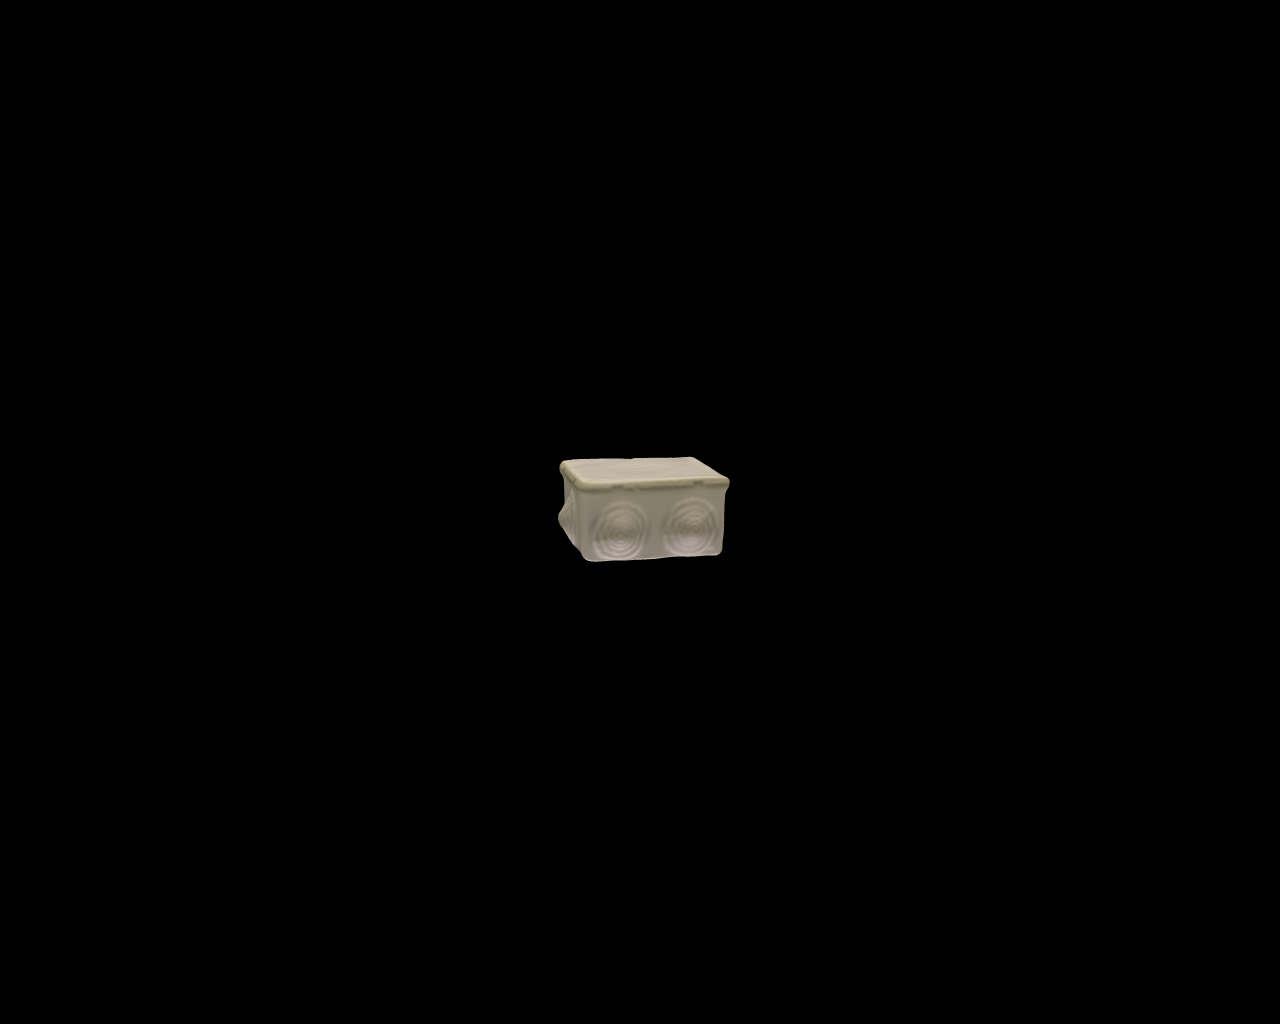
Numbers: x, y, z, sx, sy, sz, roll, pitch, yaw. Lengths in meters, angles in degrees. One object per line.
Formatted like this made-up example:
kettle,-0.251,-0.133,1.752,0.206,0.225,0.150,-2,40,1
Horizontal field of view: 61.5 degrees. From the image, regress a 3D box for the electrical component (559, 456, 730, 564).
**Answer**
electrical component,0.001,-0.003,0.650,0.100,0.048,0.100,-2,12,-11
